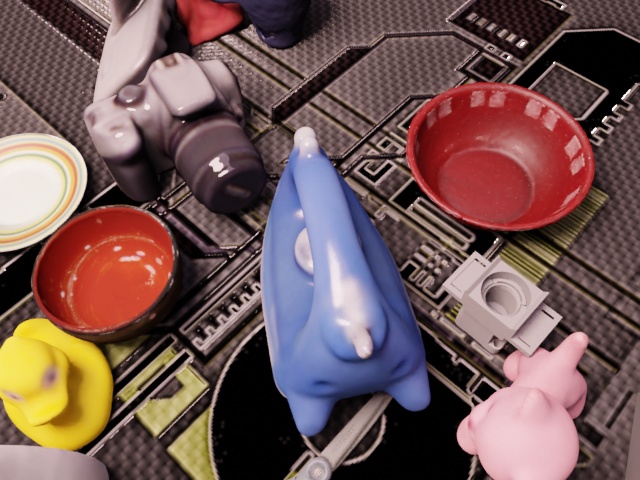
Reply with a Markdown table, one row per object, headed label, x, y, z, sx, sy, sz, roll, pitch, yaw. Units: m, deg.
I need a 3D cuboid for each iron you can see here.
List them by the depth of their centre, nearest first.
| label | x | y | z | sx | sy | sz | roll | pitch | yaw |
| --- | --- | --- | --- | --- | --- | --- | --- | --- | --- |
| iron | 0.004 | 0.002 | 0.432 | 0.118 | 0.141 | 0.258 | -12 | 60 | -5 |

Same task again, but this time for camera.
| label | x | y | z | sx | sy | sz | roll | pitch | yaw |
| --- | --- | --- | --- | --- | --- | --- | --- | --- | --- |
| camera | -0.119 | -0.088 | 0.510 | 0.143 | 0.101 | 0.136 | -28 | 63 | -14 |

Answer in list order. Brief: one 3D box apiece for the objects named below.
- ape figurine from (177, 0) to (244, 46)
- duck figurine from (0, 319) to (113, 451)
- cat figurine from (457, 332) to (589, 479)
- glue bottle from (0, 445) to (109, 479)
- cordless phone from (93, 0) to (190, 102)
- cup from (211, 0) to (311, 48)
| label | x | y | z | sx | sy | sz | roll | pitch | yaw |
| --- | --- | --- | --- | --- | --- | --- | --- | --- | --- |
| ape figurine | -0.121 | -0.269 | 0.620 | 0.077 | 0.092 | 0.076 | 13 | 61 | 9 |
| duck figurine | -0.202 | 0.096 | 0.414 | 0.077 | 0.086 | 0.104 | -28 | 63 | -14 |
| cat figurine | 0.141 | 0.115 | 0.377 | 0.067 | 0.118 | 0.128 | 34 | 66 | 19 |
| glue bottle | -0.188 | 0.145 | 0.336 | 0.078 | 0.173 | 0.037 | -17 | 61 | -8 |
| cordless phone | -0.190 | -0.222 | 0.541 | 0.094 | 0.185 | 0.147 | -5 | 60 | -1 |
| cup | -0.059 | -0.250 | 0.606 | 0.118 | 0.095 | 0.091 | -17 | 61 | -8 |
